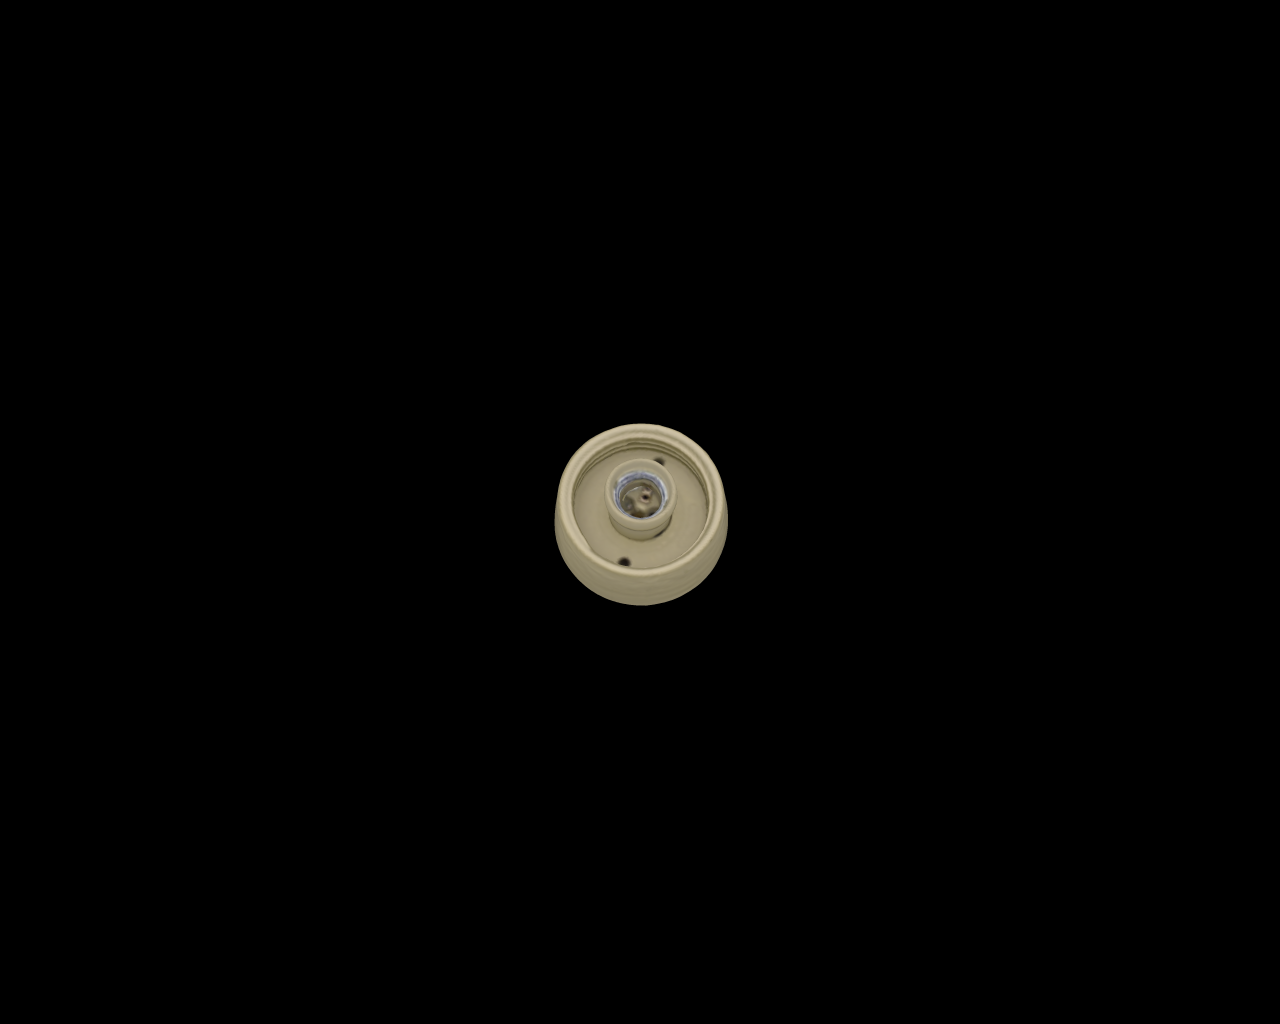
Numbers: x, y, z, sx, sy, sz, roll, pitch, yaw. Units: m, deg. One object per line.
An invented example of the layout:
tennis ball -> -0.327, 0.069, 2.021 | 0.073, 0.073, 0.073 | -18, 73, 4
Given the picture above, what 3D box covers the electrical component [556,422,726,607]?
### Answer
electrical component -> 0.001, -0.003, 0.650 | 0.108, 0.108, 0.060 | 0, -21, 0
